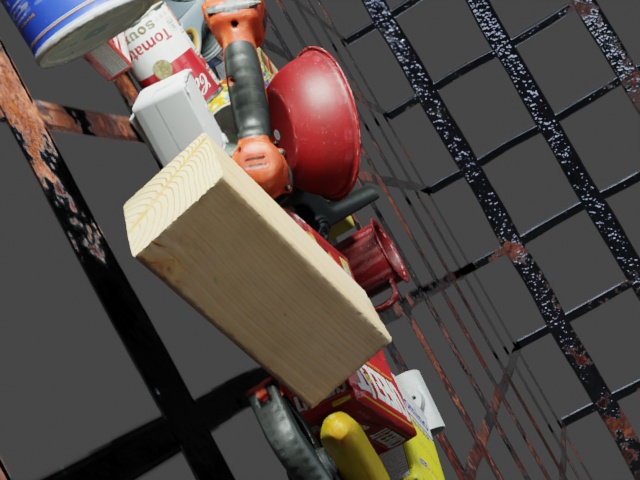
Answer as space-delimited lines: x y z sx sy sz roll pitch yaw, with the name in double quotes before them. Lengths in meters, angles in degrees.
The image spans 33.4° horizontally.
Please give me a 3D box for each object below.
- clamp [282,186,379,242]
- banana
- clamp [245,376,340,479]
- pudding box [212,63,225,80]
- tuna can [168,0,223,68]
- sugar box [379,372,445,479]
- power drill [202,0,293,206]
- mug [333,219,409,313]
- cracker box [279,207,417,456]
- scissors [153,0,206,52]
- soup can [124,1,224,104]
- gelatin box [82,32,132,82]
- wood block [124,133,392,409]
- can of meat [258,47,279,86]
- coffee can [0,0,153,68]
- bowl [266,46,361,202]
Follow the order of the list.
"clamp" -0.008 0.001 1.186 0.209 0.036 0.164 16 80 -52
"banana" 0.036 0.195 0.930 0.070 0.037 0.197 41 -15 45
"clamp" -0.003 0.187 0.832 0.171 0.039 0.120 54 -4 -2
"pudding box" -0.117 -0.176 1.248 0.090 0.039 0.113 39 22 -58
"tuna can" -0.137 -0.232 1.185 0.086 0.086 0.033 62 10 9
"sugar box" 0.093 0.226 1.133 0.093 0.048 0.176 53 15 -29
"power drill" -0.062 -0.123 1.001 0.184 0.057 0.187 89 -10 -85
"mug" 0.059 0.042 1.344 0.093 0.081 0.117 41 22 -57
"cracker box" 0.005 0.091 1.030 0.164 0.072 0.214 40 24 -58
"scissors" -0.139 -0.258 1.132 0.096 0.016 0.201 34 64 -24
"soup can" -0.149 -0.170 1.030 0.102 0.068 0.068 56 13 -17
"gelatin box" -0.206 -0.193 0.940 0.089 0.030 0.073 46 17 -48
"wood block" -0.048 0.027 0.842 0.206 0.091 0.090 45 9 -30
"can of meat" -0.078 -0.205 1.436 0.084 0.057 0.102 48 16 -33
"coffee can" -0.208 -0.218 0.819 0.140 0.103 0.102 59 12 -4
"bowl" -0.020 -0.113 1.089 0.162 0.055 0.162 42 -42 52
